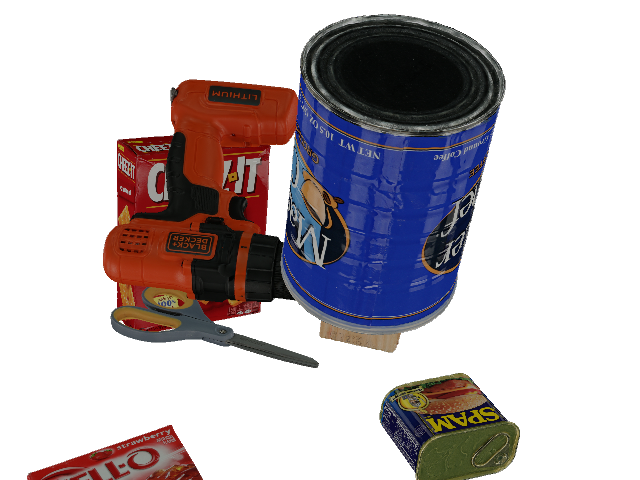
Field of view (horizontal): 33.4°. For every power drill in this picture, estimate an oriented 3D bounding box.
[{"bbox_3d":[-0.062,-0.038,0.831,0.184,0.187,0.057,6,-36,2],"label":"power drill"}]

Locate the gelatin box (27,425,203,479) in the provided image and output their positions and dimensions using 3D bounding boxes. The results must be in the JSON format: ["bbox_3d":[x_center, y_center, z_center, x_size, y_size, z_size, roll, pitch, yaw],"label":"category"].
[{"bbox_3d":[-0.112,0.145,0.595,0.089,0.030,0.073,-16,28,-20],"label":"gelatin box"}]

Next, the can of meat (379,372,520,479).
[{"bbox_3d":[0.115,0.169,0.969,0.102,0.057,0.084,-7,31,-22],"label":"can of meat"}]

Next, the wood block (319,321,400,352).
[{"bbox_3d":[0.060,0.008,1.185,0.090,0.206,0.090,11,27,10],"label":"wood block"}]

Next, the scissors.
[{"bbox_3d":[-0.098,0.079,1.021,0.202,0.016,0.096,8,30,2],"label":"scissors"}]

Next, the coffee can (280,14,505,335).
[{"bbox_3d":[0.034,-0.033,0.571,0.102,0.140,0.103,4,43,-4],"label":"coffee can"}]

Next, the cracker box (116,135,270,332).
[{"bbox_3d":[-0.146,-0.010,1.219,0.163,0.214,0.072,-8,24,-29],"label":"cracker box"}]
